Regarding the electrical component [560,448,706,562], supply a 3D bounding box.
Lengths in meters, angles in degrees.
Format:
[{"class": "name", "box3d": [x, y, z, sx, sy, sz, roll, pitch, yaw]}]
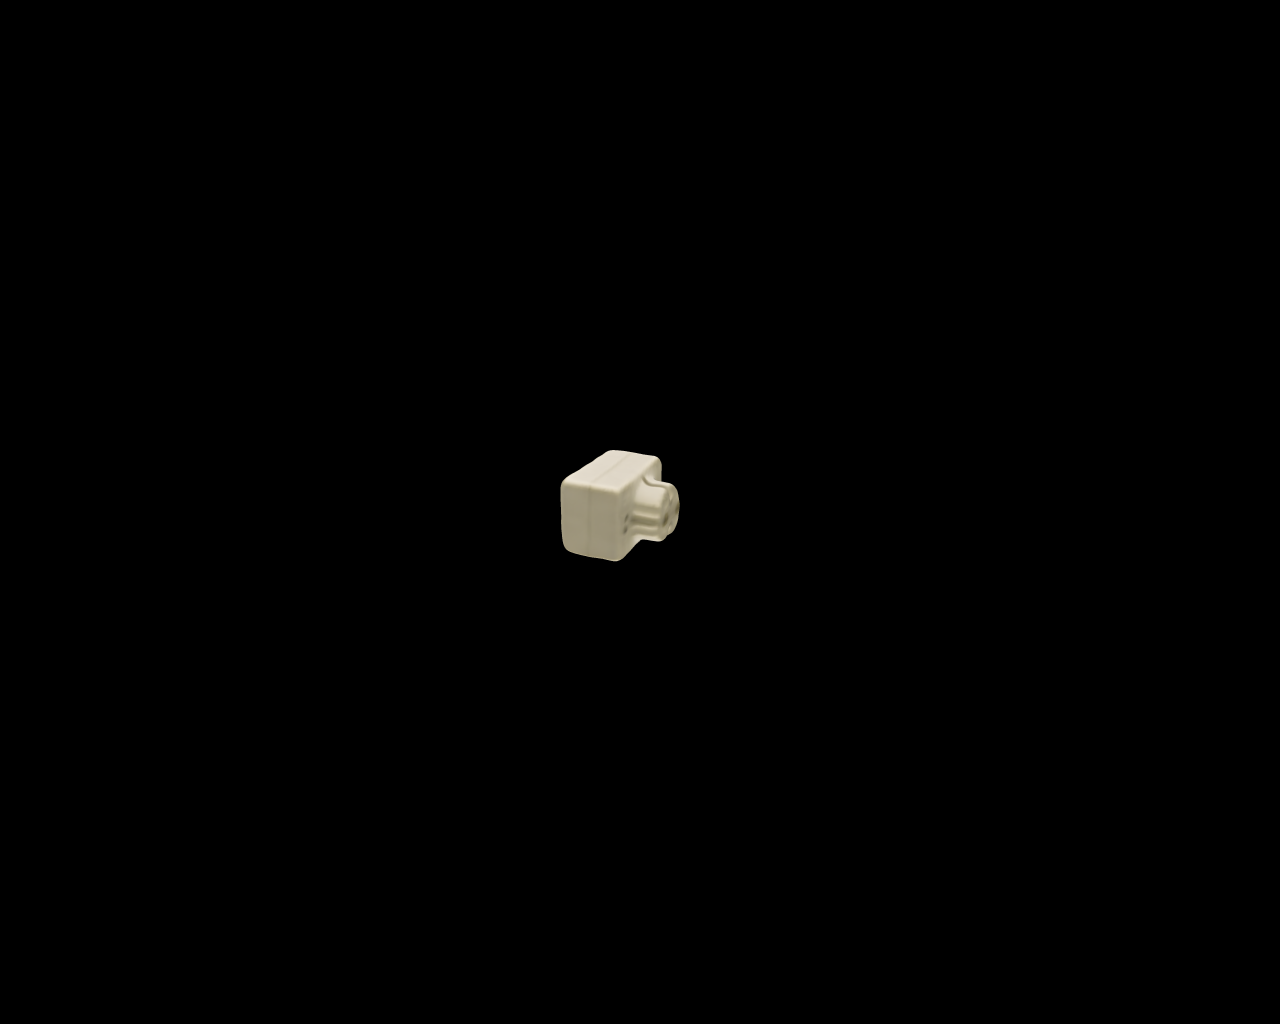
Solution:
[{"class": "electrical component", "box3d": [0.001, -0.003, 0.650, 0.077, 0.047, 0.066, 10, 24, 22]}]
